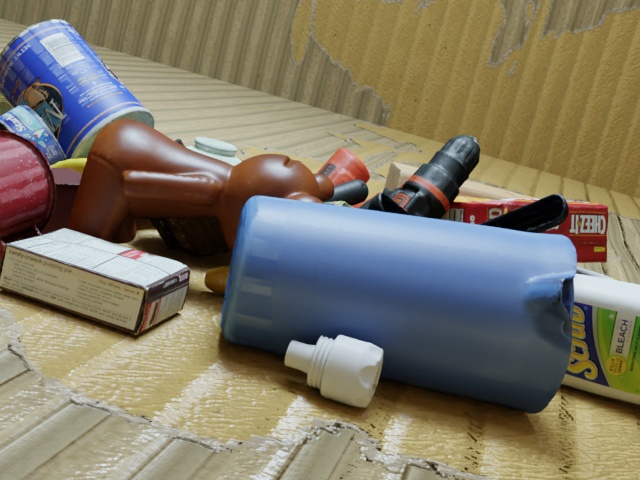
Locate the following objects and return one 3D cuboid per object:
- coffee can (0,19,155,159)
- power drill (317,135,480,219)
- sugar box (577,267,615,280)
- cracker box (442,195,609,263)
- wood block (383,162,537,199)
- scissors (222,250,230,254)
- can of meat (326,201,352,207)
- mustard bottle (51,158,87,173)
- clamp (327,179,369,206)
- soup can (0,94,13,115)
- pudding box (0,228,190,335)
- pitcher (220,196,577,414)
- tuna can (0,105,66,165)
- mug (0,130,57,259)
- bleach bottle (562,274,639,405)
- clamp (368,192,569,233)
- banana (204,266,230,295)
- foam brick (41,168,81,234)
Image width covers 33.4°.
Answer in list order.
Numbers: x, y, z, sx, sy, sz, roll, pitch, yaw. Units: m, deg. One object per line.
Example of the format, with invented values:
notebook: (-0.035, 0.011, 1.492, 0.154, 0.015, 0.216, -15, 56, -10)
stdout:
coffee can: (-0.253, -0.142, 1.098, 0.140, 0.103, 0.102, 47, 21, 15)
power drill: (0.066, -0.050, 1.147, 0.057, 0.184, 0.188, 49, -15, -30)
sugar box: (0.248, 0.056, 1.146, 0.093, 0.048, 0.175, 20, 15, 36)
cracker box: (0.182, -0.014, 1.180, 0.163, 0.072, 0.214, -1, 3, -38)
wood block: (0.183, -0.028, 1.361, 0.206, 0.090, 0.091, 14, 10, -6)
scissors: (-0.109, -0.015, 1.106, 0.096, 0.016, 0.201, 16, 11, 11)
can of meat: (-0.006, 0.001, 0.945, 0.084, 0.057, 0.102, -4, -12, 21)
mustard bottle: (-0.185, -0.053, 1.071, 0.096, 0.058, 0.191, 0, 4, 25)
clamp: (-0.038, -0.019, 1.066, 0.171, 0.120, 0.039, -11, 69, -52)
soup can: (-0.355, -0.150, 1.309, 0.069, 0.068, 0.102, 20, 13, 24)
pudding box: (-0.161, 0.028, 0.773, 0.113, 0.039, 0.090, 15, 12, 11)
pitcher: (0.053, 0.045, 0.784, 0.242, 0.149, 0.145, 11, 28, -5)
tuna can: (-0.285, -0.090, 1.054, 0.033, 0.086, 0.086, -36, 38, -23)
mug: (-0.254, -0.024, 0.812, 0.117, 0.093, 0.081, 52, 19, -2)
bleach bottle: (0.191, 0.076, 0.890, 0.251, 0.102, 0.068, 9, 16, 15)
clamp: (0.118, 0.009, 0.934, 0.164, 0.036, 0.210, -2, -23, -3)
banana: (-0.003, 0.044, 0.918, 0.197, 0.037, 0.070, 9, -16, -40)
foam brick: (-0.237, -0.032, 0.932, 0.053, 0.051, 0.078, 24, 15, 35)
